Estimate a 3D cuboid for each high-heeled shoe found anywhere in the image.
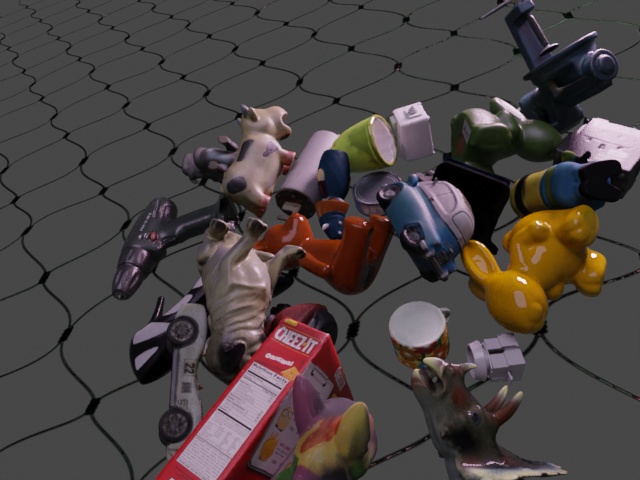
[{"bbox_3d":[-0.157,0.122,0.778,0.249,0.086,0.145,-13,49,10],"label":"high-heeled shoe"}]

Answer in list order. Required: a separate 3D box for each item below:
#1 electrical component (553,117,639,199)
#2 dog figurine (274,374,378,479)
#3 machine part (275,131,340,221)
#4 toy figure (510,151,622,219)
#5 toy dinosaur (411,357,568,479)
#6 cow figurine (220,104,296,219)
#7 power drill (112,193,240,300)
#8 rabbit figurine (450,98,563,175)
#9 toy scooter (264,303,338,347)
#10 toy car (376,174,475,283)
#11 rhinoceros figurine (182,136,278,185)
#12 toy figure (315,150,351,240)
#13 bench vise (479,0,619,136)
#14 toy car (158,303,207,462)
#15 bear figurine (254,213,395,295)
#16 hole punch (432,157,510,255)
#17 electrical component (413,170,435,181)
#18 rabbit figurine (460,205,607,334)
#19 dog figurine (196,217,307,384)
[{"bbox_3d":[0.428,-0.123,0.823,0.115,0.058,0.134,29,60,37],"label":"electrical component"},{"bbox_3d":[-0.018,0.242,0.486,0.109,0.219,0.191,12,9,38],"label":"dog figurine"},{"bbox_3d":[-0.013,-0.119,0.973,0.079,0.079,0.243,5,47,24],"label":"machine part"},{"bbox_3d":[0.327,-0.068,0.730,0.089,0.180,0.082,29,85,1],"label":"toy figure"},{"bbox_3d":[0.162,0.302,0.448,0.192,0.131,0.405,-19,48,1],"label":"toy dinosaur"},{"bbox_3d":[-0.111,-0.151,0.947,0.127,0.085,0.195,27,73,-7],"label":"cow figurine"},{"bbox_3d":[-0.246,0.001,0.941,0.207,0.085,0.232,-19,39,12],"label":"power drill"},{"bbox_3d":[0.310,-0.161,0.895,0.170,0.121,0.159,1,35,-5],"label":"rabbit figurine"},{"bbox_3d":[-0.069,0.150,0.717,0.135,0.075,0.184,17,58,35],"label":"toy scooter"},{"bbox_3d":[0.148,-0.027,0.708,0.103,0.109,0.162,-33,33,9],"label":"toy car"},{"bbox_3d":[-0.175,-0.145,1.040,0.190,0.112,0.073,5,75,7],"label":"rhinoceros figurine"},{"bbox_3d":[0.023,-0.072,0.900,0.064,0.058,0.154,4,81,-6],"label":"toy figure"},{"bbox_3d":[0.371,-0.294,0.889,0.129,0.240,0.223,-31,1,-2],"label":"bench vise"},{"bbox_3d":[-0.173,0.181,0.688,0.056,0.073,0.202,4,62,-15],"label":"toy car"},{"bbox_3d":[-0.003,0.002,0.807,0.196,0.131,0.120,25,16,30],"label":"bear figurine"},{"bbox_3d":[0.212,-0.056,0.794,0.142,0.115,0.092,23,25,9],"label":"hole punch"},{"bbox_3d":[0.186,-0.076,0.882,0.078,0.045,0.102,-10,37,-33],"label":"electrical component"},{"bbox_3d":[0.257,0.040,0.674,0.163,0.121,0.173,11,50,37],"label":"rabbit figurine"},{"bbox_3d":[-0.122,0.081,0.694,0.172,0.121,0.190,-13,52,55],"label":"dog figurine"}]
